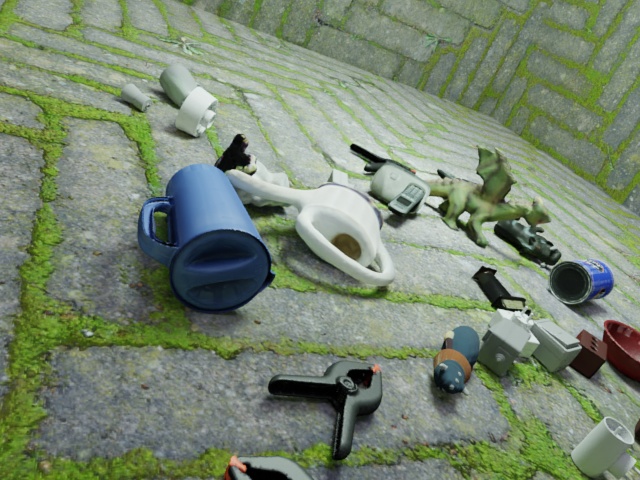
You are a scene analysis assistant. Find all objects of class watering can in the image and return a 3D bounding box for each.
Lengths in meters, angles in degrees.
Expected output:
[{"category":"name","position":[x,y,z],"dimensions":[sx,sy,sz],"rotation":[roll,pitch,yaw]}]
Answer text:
[{"category":"watering can","position":[0.003,-0.048,0.949],"dimensions":[0.347,0.102,0.228],"rotation":[37,26,-5]}]

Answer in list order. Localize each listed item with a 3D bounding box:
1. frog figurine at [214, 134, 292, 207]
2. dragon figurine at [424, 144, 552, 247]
[{"category":"frog figurine","position":[-0.130,-0.108,1.007],"dimensions":[0.139,0.123,0.156],"rotation":[38,-9,42]},{"category":"dragon figurine","position":[0.402,-0.140,1.350],"dimensions":[0.414,0.238,0.123],"rotation":[37,32,19]}]
